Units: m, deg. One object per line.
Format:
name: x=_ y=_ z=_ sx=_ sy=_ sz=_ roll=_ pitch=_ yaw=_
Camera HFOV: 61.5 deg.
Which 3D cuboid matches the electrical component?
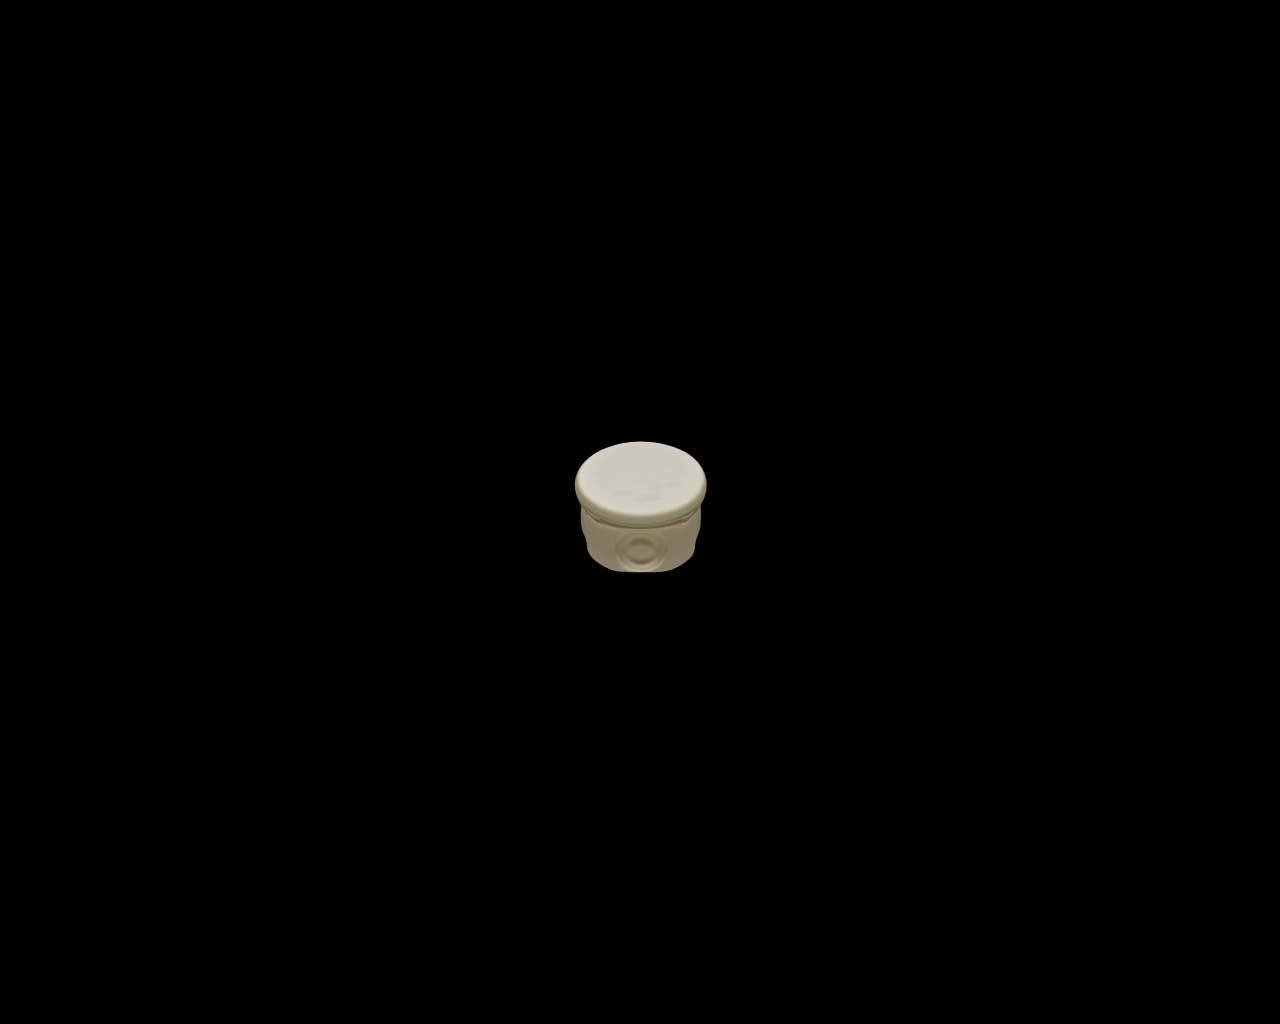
electrical component: x=0.001 y=-0.003 z=0.650 sx=0.080 sy=0.050 sz=0.080 roll=0 pitch=37 yaw=0
